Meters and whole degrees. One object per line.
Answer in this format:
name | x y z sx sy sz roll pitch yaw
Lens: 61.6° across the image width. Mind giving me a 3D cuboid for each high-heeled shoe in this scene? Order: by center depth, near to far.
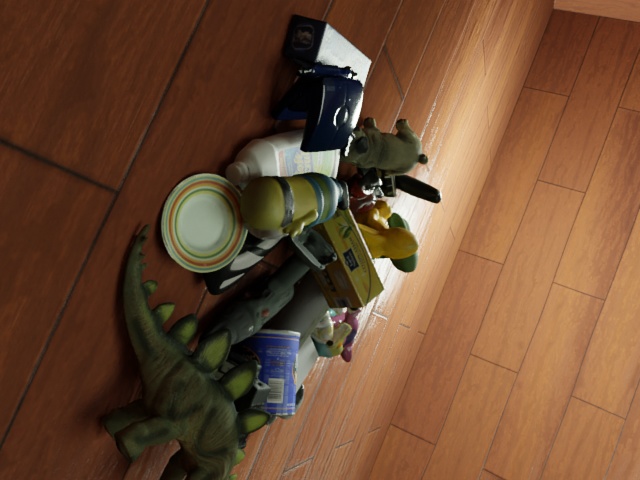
high-heeled shoe | -0.085 0.006 0.848 0.248 0.086 0.145 -4 112 -58

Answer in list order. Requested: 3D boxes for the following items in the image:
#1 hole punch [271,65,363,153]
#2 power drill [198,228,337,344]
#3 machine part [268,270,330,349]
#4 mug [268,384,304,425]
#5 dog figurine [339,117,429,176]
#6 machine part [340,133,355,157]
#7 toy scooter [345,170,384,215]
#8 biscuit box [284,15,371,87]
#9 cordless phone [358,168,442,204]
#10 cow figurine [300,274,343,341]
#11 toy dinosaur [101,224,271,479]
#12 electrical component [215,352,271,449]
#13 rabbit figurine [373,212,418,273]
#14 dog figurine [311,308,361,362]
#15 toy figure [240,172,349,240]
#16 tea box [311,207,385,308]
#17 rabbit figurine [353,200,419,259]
hole punch | 0.008 -0.195 0.803 0.142 0.092 0.115 -15 155 -49
power drill | -0.075 0.080 0.855 0.207 0.086 0.232 -51 172 23
machine part | -0.027 0.130 1.041 0.243 0.079 0.079 -55 159 6
mug | -0.081 0.357 1.170 0.109 0.081 0.107 -54 161 -30
dog figurine | 0.116 -0.173 1.049 0.190 0.173 0.121 -35 130 -65
machine part | 0.035 -0.211 0.960 0.039 0.084 0.139 31 71 -43
toy scooter | 0.062 -0.083 1.102 0.135 0.075 0.184 -37 175 4
biscuit box | 0.017 -0.288 0.852 0.202 0.059 0.062 -3 113 -66
cordless phone | 0.184 -0.143 1.203 0.089 0.184 0.146 -56 155 -20
cow figurine | -0.001 0.122 1.110 0.068 0.098 0.167 -172 -86 -75
toy dinosaur | -0.182 0.210 0.715 0.198 0.105 0.470 -37 126 -30
electrical component | -0.149 0.253 0.871 0.134 0.115 0.058 -65 159 -5
rabbit figurine | 0.168 0.014 1.318 0.159 0.170 0.121 -68 158 0
dog figurine | 0.029 0.236 1.284 0.191 0.109 0.219 -53 156 -36
toy figure | -0.036 -0.057 0.763 0.180 0.082 0.089 -24 98 -42
tea box | 0.032 0.032 0.945 0.068 0.098 0.169 -33 105 -37
rabbit figurine | 0.128 -0.010 1.154 0.162 0.173 0.121 -8 113 -40
